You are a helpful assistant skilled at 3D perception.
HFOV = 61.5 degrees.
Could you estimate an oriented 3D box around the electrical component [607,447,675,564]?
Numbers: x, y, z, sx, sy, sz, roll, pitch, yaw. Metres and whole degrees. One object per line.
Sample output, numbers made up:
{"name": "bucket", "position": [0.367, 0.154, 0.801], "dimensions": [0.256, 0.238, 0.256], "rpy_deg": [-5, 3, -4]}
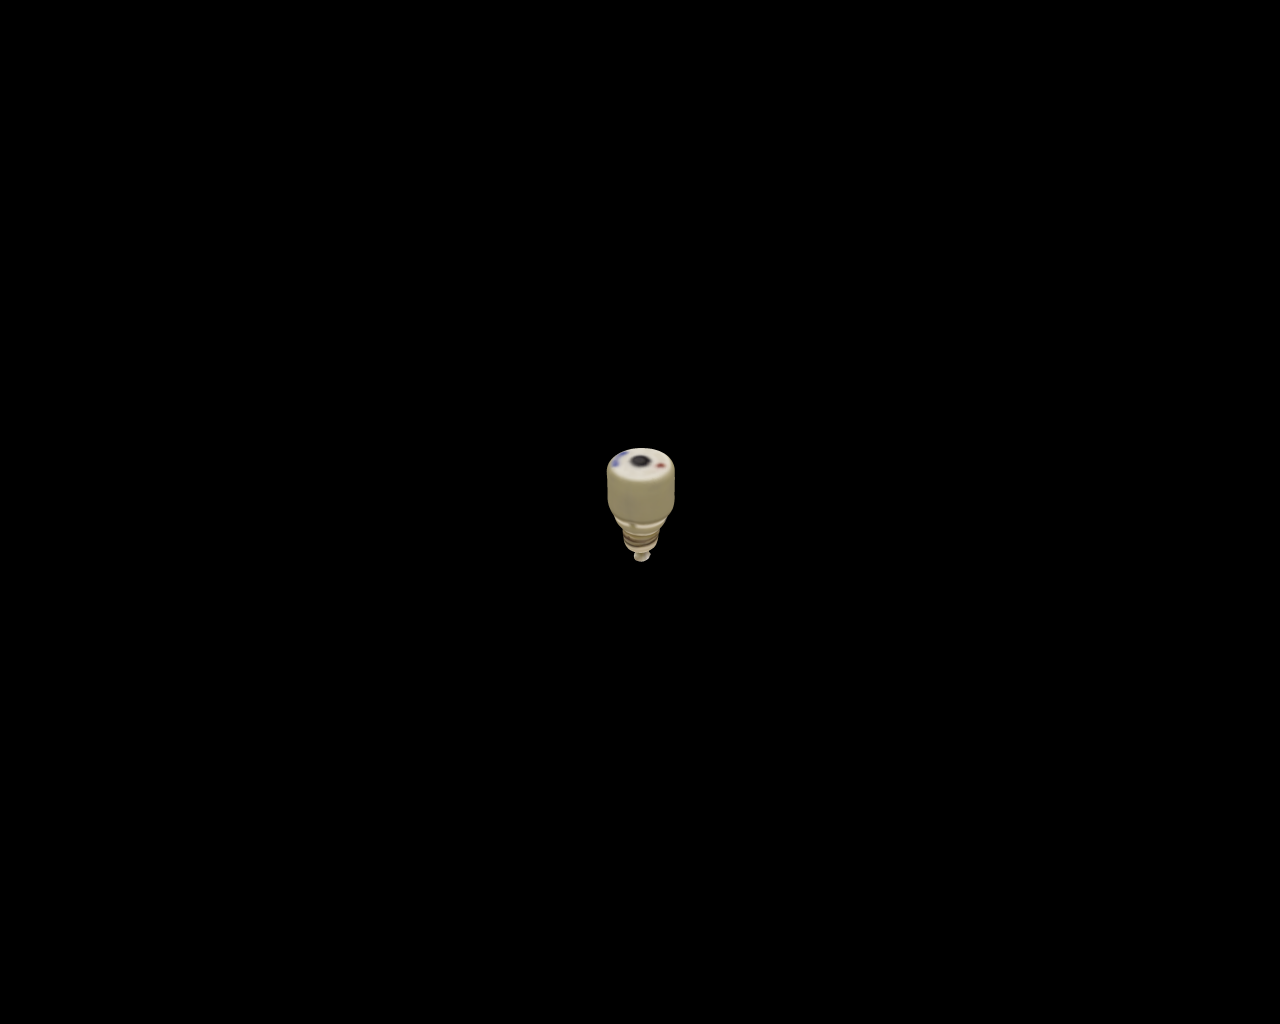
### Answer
{"name": "electrical component", "position": [0.001, -0.003, 0.650], "dimensions": [0.040, 0.078, 0.040], "rpy_deg": [0, 36, 0]}
